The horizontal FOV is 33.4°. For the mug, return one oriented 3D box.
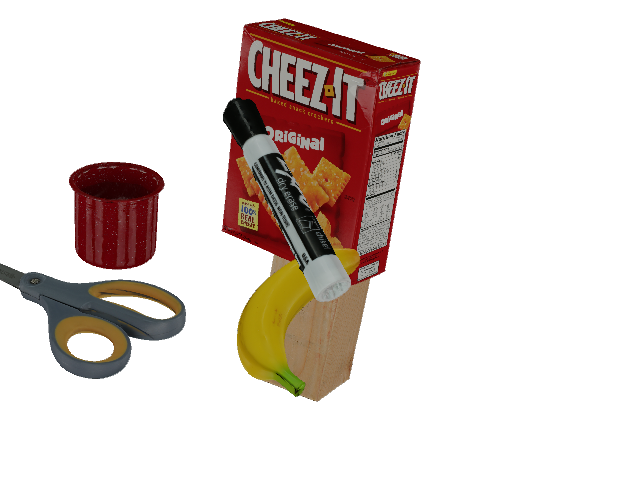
[{"bbox_3d":[-0.205,-0.029,1.084,0.093,0.081,0.117,5,27,-3],"label":"mug"}]

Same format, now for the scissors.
[{"bbox_3d":[-0.188,0.043,0.697,0.202,0.016,0.096,9,36,12],"label":"scissors"}]

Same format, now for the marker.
[{"bbox_3d":[-0.019,-0.024,0.528,0.020,0.121,0.020,-22,-27,-12],"label":"marker"}]

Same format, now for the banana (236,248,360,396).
[{"bbox_3d":[-0.023,0.056,0.854,0.069,0.037,0.197,23,35,2],"label":"banana"}]

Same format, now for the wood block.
[{"bbox_3d":[-0.004,0.063,1.217,0.090,0.206,0.090,18,18,22],"label":"wood block"}]

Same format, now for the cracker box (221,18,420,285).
[{"bbox_3d":[-0.006,-0.084,1.010,0.164,0.214,0.071,24,29,32],"label":"cracker box"}]
